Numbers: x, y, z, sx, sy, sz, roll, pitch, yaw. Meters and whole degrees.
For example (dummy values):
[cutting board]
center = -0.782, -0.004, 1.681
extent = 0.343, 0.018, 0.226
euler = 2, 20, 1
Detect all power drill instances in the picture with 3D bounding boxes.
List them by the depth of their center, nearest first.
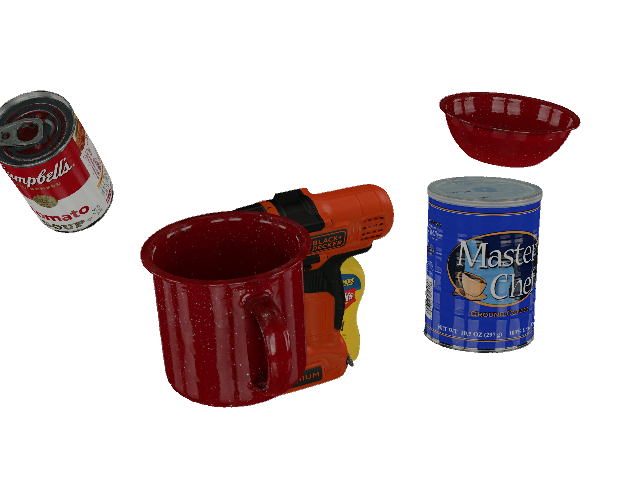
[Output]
[power drill]
center = -0.034, 0.045, 0.867
extent = 0.184, 0.188, 0.057
euler = -12, 43, -22

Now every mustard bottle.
[mustard bottle]
center = 0.008, 0.069, 1.352
extent = 0.096, 0.192, 0.058
euler = -5, 26, -20

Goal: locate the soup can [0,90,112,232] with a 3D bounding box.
[soup can]
center = -0.208, -0.059, 0.829
extent = 0.068, 0.068, 0.102
euler = 0, -29, 8

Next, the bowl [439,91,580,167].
[bowl]
center = 0.215, -0.125, 1.235
extent = 0.162, 0.055, 0.162
euler = 4, 23, -2

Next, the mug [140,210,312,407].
[mug]
center = -0.044, 0.043, 0.584
extent = 0.093, 0.081, 0.117
euler = -15, 27, -24

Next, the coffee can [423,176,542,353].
[coffee can]
center = 0.147, 0.020, 0.978
extent = 0.103, 0.140, 0.103
euler = 0, 15, 0
